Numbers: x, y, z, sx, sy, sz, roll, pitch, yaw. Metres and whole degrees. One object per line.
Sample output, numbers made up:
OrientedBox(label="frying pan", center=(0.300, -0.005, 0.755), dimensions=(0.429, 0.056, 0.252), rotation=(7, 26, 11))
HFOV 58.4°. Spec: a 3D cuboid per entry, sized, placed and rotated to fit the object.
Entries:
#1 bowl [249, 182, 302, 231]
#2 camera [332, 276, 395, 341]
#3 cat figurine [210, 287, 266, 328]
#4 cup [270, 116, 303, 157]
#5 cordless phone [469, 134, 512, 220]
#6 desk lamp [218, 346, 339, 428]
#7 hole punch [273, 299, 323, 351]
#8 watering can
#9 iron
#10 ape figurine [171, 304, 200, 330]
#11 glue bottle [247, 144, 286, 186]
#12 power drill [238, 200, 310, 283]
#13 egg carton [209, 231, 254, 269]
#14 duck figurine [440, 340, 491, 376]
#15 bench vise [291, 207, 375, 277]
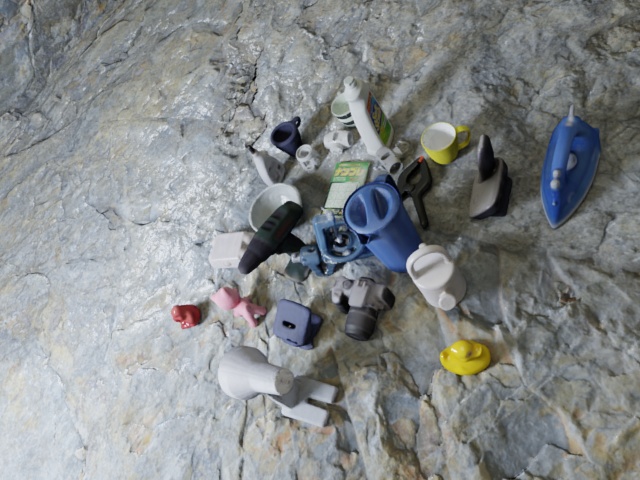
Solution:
OrientedBox(label="bowl", center=(-0.114, -0.075, 1.625), dimensions=(0.167, 0.075, 0.167), rotation=(-13, 57, 22))
OrientedBox(label="camera", center=(0.087, 0.161, 1.360), dimensions=(0.142, 0.101, 0.137), rotation=(6, 66, 31))
OrientedBox(label="cat figurine", center=(-0.223, 0.167, 1.515), dimensions=(0.127, 0.118, 0.067), rotation=(23, 75, 36))
OrientedBox(label="cup", center=(-0.083, -0.308, 1.733), dimensions=(0.091, 0.095, 0.118), rotation=(28, 78, 37))
OrientedBox(label="cordless phone", center=(0.380, -0.145, 1.326), dimensions=(0.093, 0.186, 0.147), rotation=(-1, 62, 28))
OrientedBox(label="desk lamp", center=(-0.097, 0.325, 1.291), dimensions=(0.202, 0.214, 0.118), rotation=(7, 66, 31))
OrientedBox(label="hole punch", center=(-0.062, 0.210, 1.419), dimensions=(0.108, 0.091, 0.101), rotation=(15, 70, 34))
OrientedBox(label="watering can", center=(0.256, 0.075, 1.259), dimensions=(0.101, 0.195, 0.172), rotation=(-45, 51, -1))
OrientedBox(label="iron", center=(0.545, -0.167, 1.277), dimensions=(0.118, 0.142, 0.258), rotation=(9, 67, 32))
OrientedBox(label="ape figurine", center=(-0.380, 0.208, 1.593), dimensions=(0.077, 0.092, 0.076), rotation=(29, 79, 37))
OrientedBox(label="glue bottle", center=(-0.164, -0.227, 1.679), dimensions=(0.037, 0.174, 0.078), rotation=(8, 67, 32))
OrientedBox(label="power drill", center=(-0.097, 0.024, 1.472), dimensions=(0.075, 0.209, 0.230), rotation=(17, 72, 35))
OrientedBox(label="egg carton", center=(-0.247, 0.032, 1.639), dimensions=(0.150, 0.070, 0.107), rotation=(-6, 60, 26))
OrientedBox(label="duck figurine", center=(0.300, 0.239, 1.207), dimensions=(0.104, 0.086, 0.077), rotation=(-11, 58, 23))
OrientedBox(label="bench vise", center=(0.017, 0.014, 1.409), dimensions=(0.207, 0.220, 0.121), rotation=(-33, 52, 8))
